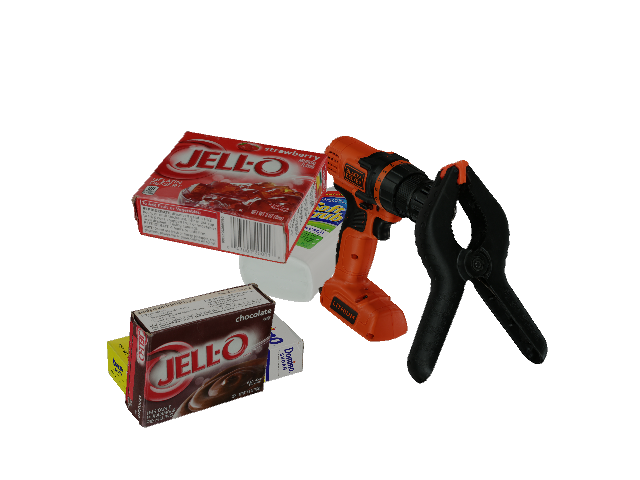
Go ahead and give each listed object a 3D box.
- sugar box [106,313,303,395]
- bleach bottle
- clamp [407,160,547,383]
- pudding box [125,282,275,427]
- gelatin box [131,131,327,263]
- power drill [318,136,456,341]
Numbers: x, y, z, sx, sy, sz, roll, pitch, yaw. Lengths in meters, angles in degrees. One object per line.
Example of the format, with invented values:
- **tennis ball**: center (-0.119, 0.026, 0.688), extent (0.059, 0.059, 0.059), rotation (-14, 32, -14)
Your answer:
- **sugar box**: center (-0.114, 0.116, 1.070), extent (0.175, 0.048, 0.093), rotation (-16, 32, -28)
- **bleach bottle**: center (0.004, -0.020, 1.326), extent (0.103, 0.068, 0.250), rotation (13, 36, 23)
- **clamp**: center (0.105, 0.027, 0.823), extent (0.120, 0.171, 0.039), rotation (-15, -3, -29)
- **pudding box**: center (-0.095, 0.088, 0.836), extent (0.113, 0.090, 0.039), rotation (-14, 39, -34)
- **gelatin box**: center (-0.049, -0.027, 0.593), extent (0.089, 0.030, 0.073), rotation (11, 37, 14)
- **power drill**: center (0.062, 0.003, 1.079), extent (0.057, 0.188, 0.185), rotation (-8, 27, -32)
